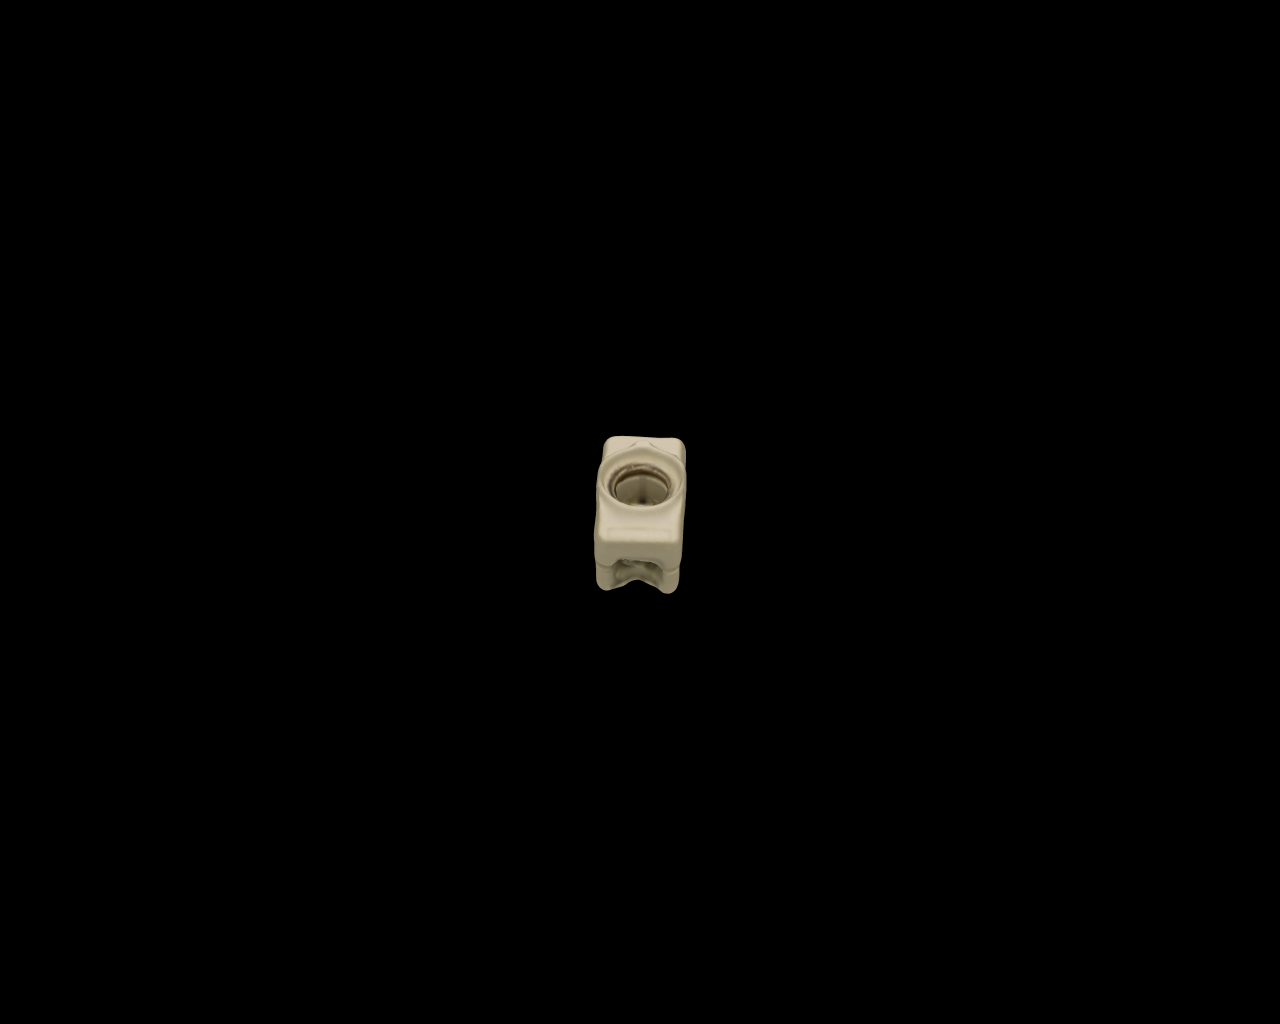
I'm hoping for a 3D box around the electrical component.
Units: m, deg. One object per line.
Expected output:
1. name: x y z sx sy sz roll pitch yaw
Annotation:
1. electrical component: 0.001 -0.003 0.650 0.050 0.090 0.055 2 -43 2
